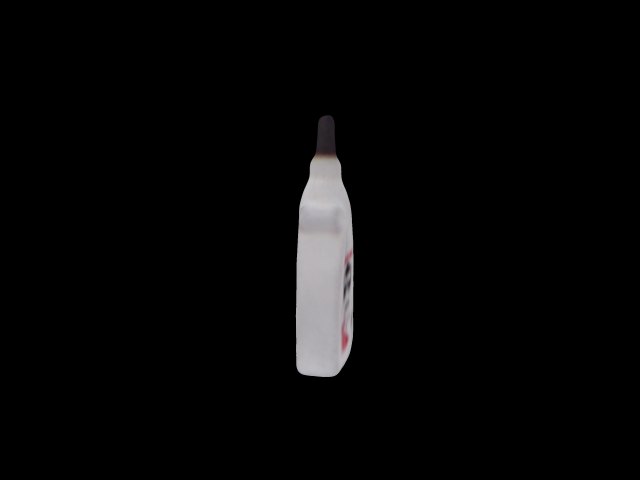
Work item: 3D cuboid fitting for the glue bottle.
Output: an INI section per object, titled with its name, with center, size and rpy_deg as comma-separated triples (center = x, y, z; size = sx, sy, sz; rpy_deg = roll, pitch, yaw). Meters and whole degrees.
[glue bottle]
center = 0.004, 0.001, 0.400
size = 0.037, 0.173, 0.078
rpy_deg = 1, 11, 7
